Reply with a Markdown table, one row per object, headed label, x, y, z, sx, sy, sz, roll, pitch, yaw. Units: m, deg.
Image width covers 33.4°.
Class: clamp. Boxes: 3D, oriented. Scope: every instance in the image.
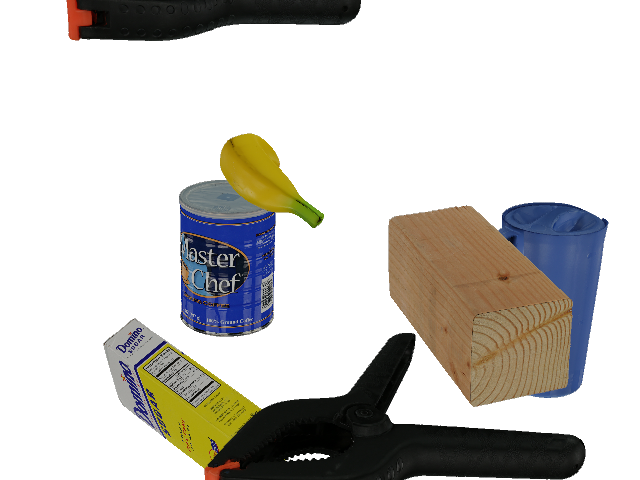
| label | x | y | z | sx | sy | sz | roll | pitch | yaw |
| --- | --- | --- | --- | --- | --- | --- | --- | --- | --- |
| clamp | -0.075 | -0.150 | 0.650 | 0.171 | 0.039 | 0.120 | -8 | 22 | -24 |
| clamp | 0.023 | 0.110 | 0.620 | 0.209 | 0.036 | 0.165 | -9 | 24 | -26 |

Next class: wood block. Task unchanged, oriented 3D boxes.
| label | x | y | z | sx | sy | sz | roll | pitch | yaw |
| --- | --- | --- | --- | --- | --- | --- | --- | --- | --- |
| wood block | 0.137 | 0.051 | 0.969 | 0.090 | 0.090 | 0.206 | -9 | 26 | -13 |

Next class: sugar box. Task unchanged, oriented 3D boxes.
| label | x | y | z | sx | sy | sz | roll | pitch | yaw |
| --- | --- | --- | --- | --- | --- | --- | --- | --- | --- |
| sugar box | -0.109 | 0.149 | 0.922 | 0.176 | 0.093 | 0.048 | 28 | 53 | 28 |

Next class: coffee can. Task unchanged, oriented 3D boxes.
| label | x | y | z | sx | sy | sz | roll | pitch | yaw |
| --- | --- | --- | --- | --- | --- | --- | --- | --- | --- |
| coffee can | -0.099 | 0.017 | 1.140 | 0.103 | 0.140 | 0.103 | 2 | 22 | -1 |

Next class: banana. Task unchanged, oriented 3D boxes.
| label | x | y | z | sx | sy | sz | roll | pitch | yaw |
| --- | --- | --- | --- | --- | --- | --- | --- | --- | --- |
| banana | -0.049 | -0.053 | 0.832 | 0.069 | 0.037 | 0.198 | 43 | 5 | -20 |

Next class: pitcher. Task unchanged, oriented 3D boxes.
| label | x | y | z | sx | sy | sz | roll | pitch | yaw |
| --- | --- | --- | --- | --- | --- | --- | --- | --- | --- |
| pitcher | 0.289 | 0.080 | 1.398 | 0.149 | 0.243 | 0.144 | 6 | 20 | 16 |
